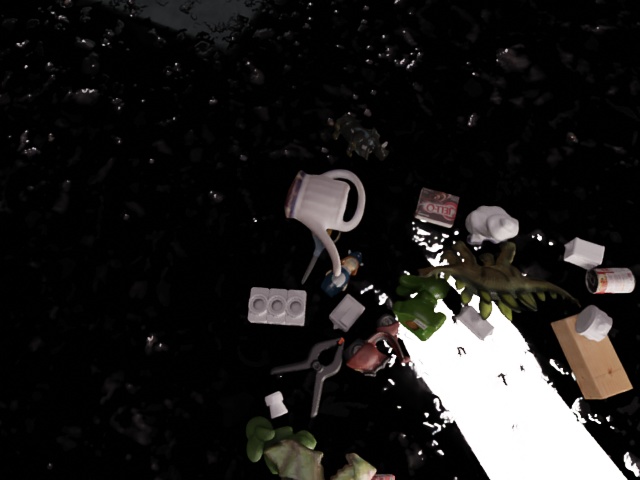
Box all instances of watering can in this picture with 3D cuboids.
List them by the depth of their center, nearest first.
[{"bbox_3d":[0.004,-0.073,1.451,0.224,0.101,0.355,14,57,4],"label":"watering can"}]

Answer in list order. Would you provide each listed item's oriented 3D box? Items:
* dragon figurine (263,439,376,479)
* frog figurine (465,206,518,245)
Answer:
[{"bbox_3d":[-0.068,0.573,1.138,0.411,0.119,0.248,-7,62,-7],"label":"dragon figurine"},{"bbox_3d":[0.480,-0.049,1.422,0.137,0.157,0.124,15,73,5],"label":"frog figurine"}]
